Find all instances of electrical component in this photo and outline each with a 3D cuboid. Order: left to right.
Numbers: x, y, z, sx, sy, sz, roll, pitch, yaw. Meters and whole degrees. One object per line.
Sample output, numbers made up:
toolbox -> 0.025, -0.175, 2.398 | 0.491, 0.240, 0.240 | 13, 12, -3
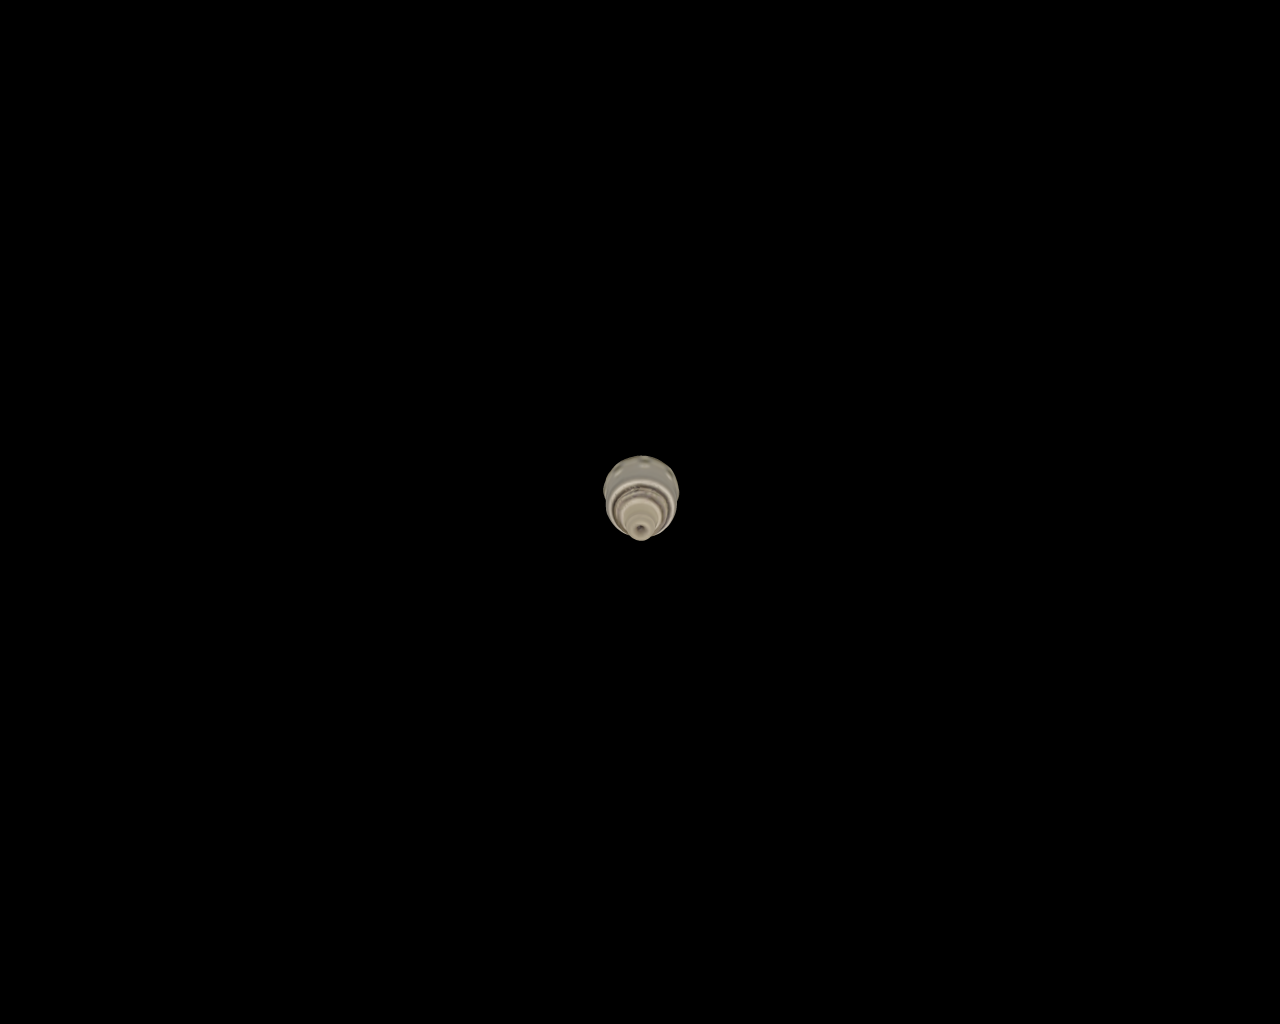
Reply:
electrical component -> 0.001, -0.003, 0.650 | 0.048, 0.048, 0.062 | 0, 28, 0
